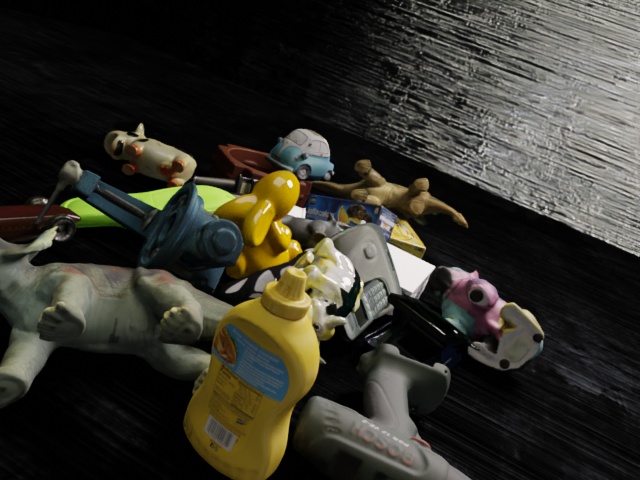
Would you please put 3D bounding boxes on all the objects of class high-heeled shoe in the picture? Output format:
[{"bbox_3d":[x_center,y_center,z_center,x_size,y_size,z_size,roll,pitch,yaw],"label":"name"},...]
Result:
[{"bbox_3d":[-0.069,0.060,0.772,0.145,0.086,0.249,11,17,-5],"label":"high-heeled shoe"}]

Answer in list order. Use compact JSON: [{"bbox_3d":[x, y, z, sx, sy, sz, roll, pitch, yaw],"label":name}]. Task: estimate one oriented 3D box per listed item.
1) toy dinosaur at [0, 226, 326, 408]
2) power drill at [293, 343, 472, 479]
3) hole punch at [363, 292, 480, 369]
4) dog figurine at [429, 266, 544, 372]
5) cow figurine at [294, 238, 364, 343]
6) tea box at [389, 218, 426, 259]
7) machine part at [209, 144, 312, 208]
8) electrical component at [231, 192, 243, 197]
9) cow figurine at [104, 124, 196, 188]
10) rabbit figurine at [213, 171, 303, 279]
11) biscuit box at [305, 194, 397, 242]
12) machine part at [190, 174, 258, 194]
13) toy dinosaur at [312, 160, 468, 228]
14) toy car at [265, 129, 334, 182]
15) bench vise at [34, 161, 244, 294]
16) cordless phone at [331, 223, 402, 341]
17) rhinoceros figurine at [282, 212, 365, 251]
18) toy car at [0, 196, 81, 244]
[{"bbox_3d":[-0.204,0.070,0.549,0.404,0.131,0.192,17,19,-31],"label":"toy dinosaur"},{"bbox_3d":[0.096,0.205,0.560,0.232,0.085,0.207,21,26,6],"label":"power drill"},{"bbox_3d":[0.139,0.141,0.763,0.142,0.092,0.115,34,12,35],"label":"hole punch"},{"bbox_3d":[0.274,0.120,0.922,0.192,0.108,0.219,33,13,5],"label":"dog figurine"},{"bbox_3d":[0.004,0.078,0.663,0.098,0.068,0.167,42,33,-13],"label":"cow figurine"},{"bbox_3d":[0.157,0.002,1.177,0.098,0.068,0.170,17,20,-10],"label":"tea box"},{"bbox_3d":[-0.136,-0.136,1.215,0.201,0.087,0.201,11,22,-33],"label":"machine part"},{"bbox_3d":[-0.155,-0.056,1.037,0.119,0.047,0.075,8,23,-30],"label":"electrical component"},{"bbox_3d":[-0.348,-0.175,1.098,0.195,0.085,0.127,20,25,3],"label":"cow figurine"},{"bbox_3d":[-0.094,-0.030,0.836,0.122,0.173,0.162,34,18,24],"label":"rabbit figurine"},{"bbox_3d":[0.056,-0.047,1.107,0.203,0.059,0.062,13,-9,41],"label":"biscuit box"},{"bbox_3d":[-0.196,-0.100,1.072,0.139,0.084,0.039,5,30,-12],"label":"machine part"},{"bbox_3d":[0.140,-0.103,1.317,0.472,0.105,0.198,21,-11,27],"label":"toy dinosaur"},{"bbox_3d":[-0.031,-0.191,1.193,0.161,0.102,0.109,0,29,-44],"label":"toy car"},{"bbox_3d":[-0.207,-0.019,0.664,0.240,0.129,0.224,33,-11,-28],"label":"bench vise"},{"bbox_3d":[0.046,0.061,0.794,0.089,0.146,0.184,-16,7,26],"label":"cordless phone"},{"bbox_3d":[-0.002,-0.003,0.949,0.190,0.073,0.112,8,24,10],"label":"rhinoceros figurine"},{"bbox_3d":[-0.400,-0.016,0.656,0.089,0.053,0.202,22,19,37],"label":"toy car"}]
